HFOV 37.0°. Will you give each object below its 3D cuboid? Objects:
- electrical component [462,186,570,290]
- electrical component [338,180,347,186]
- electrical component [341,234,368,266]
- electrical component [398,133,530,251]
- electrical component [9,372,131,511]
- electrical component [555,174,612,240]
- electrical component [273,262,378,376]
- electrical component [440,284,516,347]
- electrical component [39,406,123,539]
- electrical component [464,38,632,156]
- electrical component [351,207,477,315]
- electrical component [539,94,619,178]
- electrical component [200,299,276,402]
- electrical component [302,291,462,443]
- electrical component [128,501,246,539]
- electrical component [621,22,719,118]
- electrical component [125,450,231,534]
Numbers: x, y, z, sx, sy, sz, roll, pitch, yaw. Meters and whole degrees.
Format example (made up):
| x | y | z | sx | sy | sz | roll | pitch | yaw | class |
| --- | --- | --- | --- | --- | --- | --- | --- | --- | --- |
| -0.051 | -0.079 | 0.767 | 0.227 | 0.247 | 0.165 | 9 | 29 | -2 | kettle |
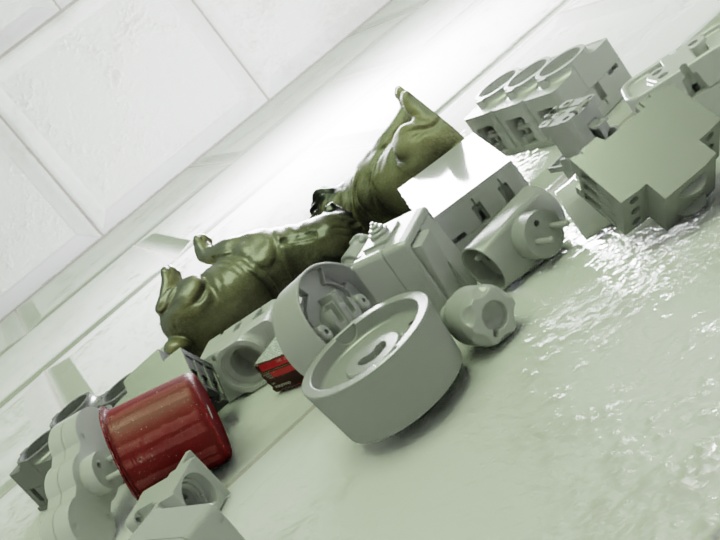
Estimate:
| x | y | z | sx | sy | sz | roll | pitch | yaw | class |
| --- | --- | --- | --- | --- | --- | --- | --- | --- | --- |
| 0.127 | -0.025 | 0.812 | 0.077 | 0.044 | 0.079 | -45 | 17 | -23 | electrical component |
| -0.003 | -0.090 | 1.277 | 0.077 | 0.043 | 0.079 | -20 | 23 | 47 | electrical component |
| 0.000 | 0.000 | 1.022 | 0.048 | 0.048 | 0.062 | -14 | 35 | 55 | electrical component |
| 0.096 | -0.058 | 0.940 | 0.089 | 0.061 | 0.150 | -37 | 16 | 5 | electrical component |
| -0.266 | 0.170 | 1.093 | 0.186 | 0.060 | 0.105 | -24 | 21 | 40 | electrical component |
| 0.186 | -0.067 | 0.801 | 0.077 | 0.044 | 0.079 | -34 | 16 | 13 | electrical component |
| -0.017 | 0.042 | 0.852 | 0.064 | 0.099 | 0.099 | -33 | 16 | 39 | electrical component |
| 0.079 | 0.032 | 0.761 | 0.043 | 0.043 | 0.062 | -44 | 16 | -20 | electrical component |
| -0.231 | 0.179 | 0.934 | 0.074 | 0.052 | 0.138 | -30 | 45 | 25 | electrical component |
| 0.182 | -0.170 | 1.064 | 0.089 | 0.061 | 0.150 | -45 | 17 | -23 | electrical component |
| 0.043 | -0.002 | 0.837 | 0.061 | 0.096 | 0.061 | -25 | 20 | 32 | electrical component |
| 0.185 | -0.108 | 0.883 | 0.042 | 0.063 | 0.081 | -43 | 16 | -20 | electrical component |
| -0.103 | 0.078 | 1.014 | 0.089 | 0.050 | 0.055 | -33 | 16 | 18 | electrical component |
| 0.020 | 0.072 | 0.743 | 0.108 | 0.060 | 0.108 | -35 | 16 | 12 | electrical component |
| -0.117 | 0.195 | 0.697 | 0.096 | 0.061 | 0.061 | -20 | 24 | 48 | electrical component |
| 0.256 | -0.136 | 0.814 | 0.095 | 0.059 | 0.053 | -33 | 17 | 19 | electrical component |
| -0.141 | 0.182 | 0.823 | 0.064 | 0.042 | 0.081 | -31 | 16 | 28 | electrical component |
